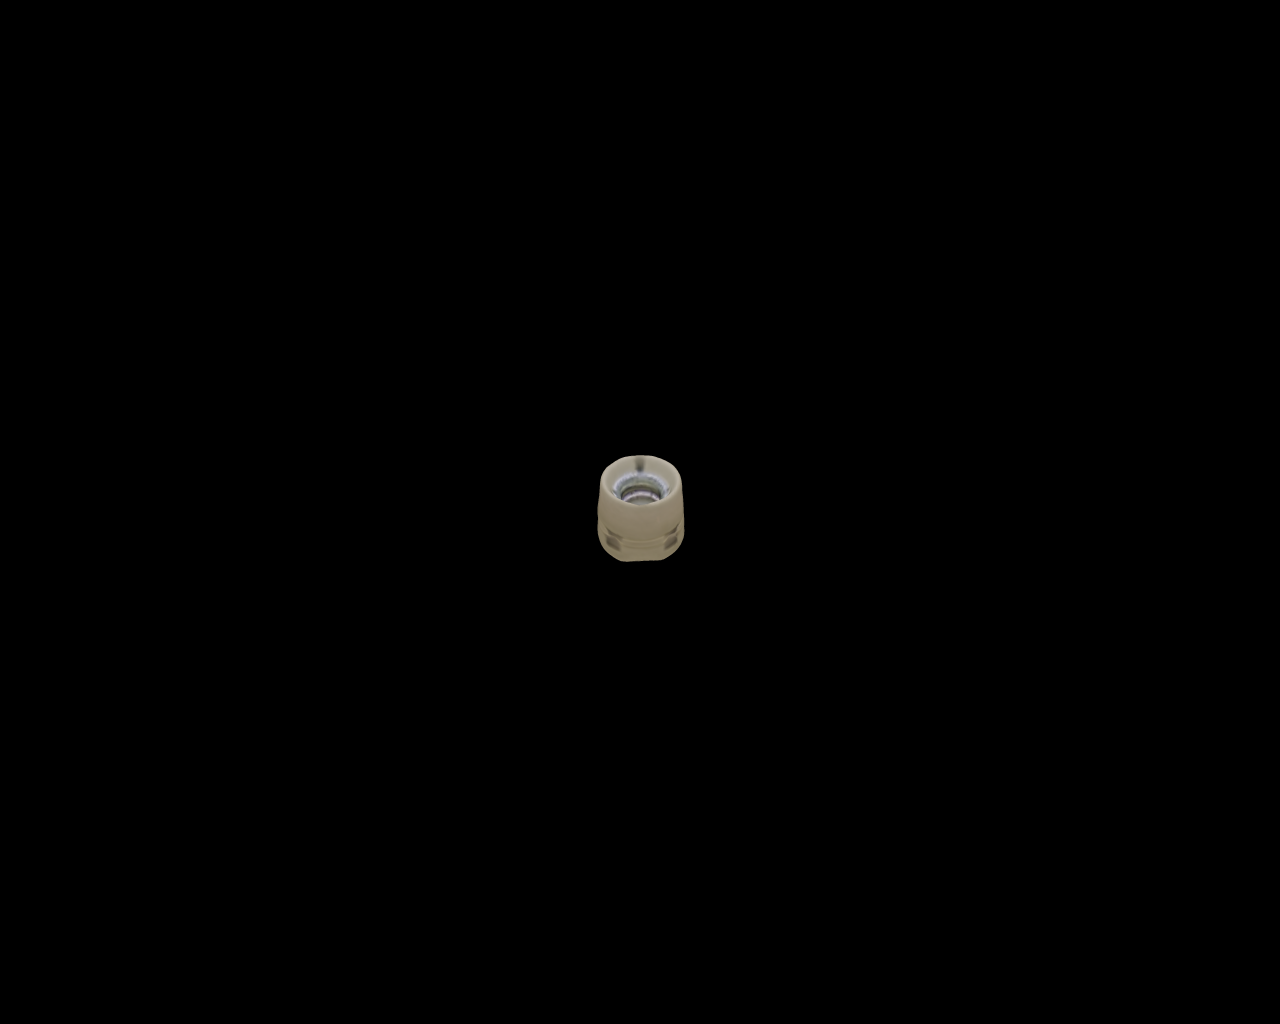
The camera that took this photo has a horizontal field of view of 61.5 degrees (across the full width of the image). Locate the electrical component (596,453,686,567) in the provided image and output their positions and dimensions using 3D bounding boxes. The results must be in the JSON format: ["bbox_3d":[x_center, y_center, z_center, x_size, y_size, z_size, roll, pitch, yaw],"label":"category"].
[{"bbox_3d":[0.001,-0.003,0.650,0.055,0.047,0.055,0,43,0],"label":"electrical component"}]
